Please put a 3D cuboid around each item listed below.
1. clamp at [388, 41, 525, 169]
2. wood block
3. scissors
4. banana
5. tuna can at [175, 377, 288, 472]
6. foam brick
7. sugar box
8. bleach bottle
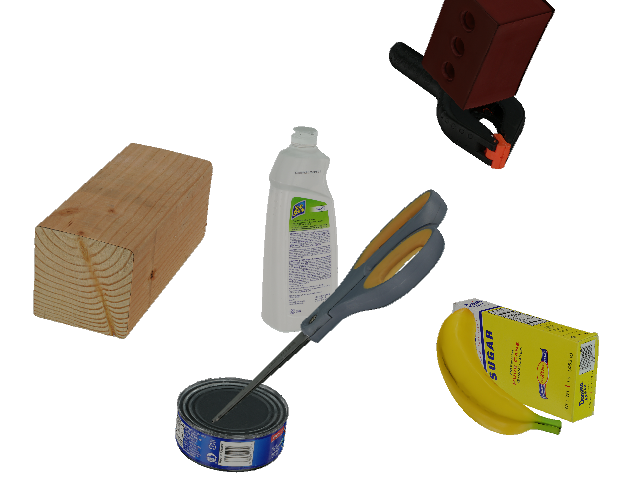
[{"bbox_3d":[0.128,-0.132,0.974,0.120,0.039,0.171,-3,44,-1],"label":"clamp"},{"bbox_3d":[-0.178,-0.007,0.990,0.090,0.091,0.206,14,27,8],"label":"wood block"},{"bbox_3d":[0.008,0.050,0.637,0.016,0.202,0.096,42,0,-14],"label":"scissors"},{"bbox_3d":[0.143,0.121,0.974,0.069,0.037,0.198,6,27,-22],"label":"banana"},{"bbox_3d":[-0.069,0.141,0.821,0.086,0.034,0.086,6,22,-3],"label":"tuna can"},{"bbox_3d":[0.111,-0.136,0.720,0.051,0.053,0.078,-21,-32,-29],"label":"foam brick"},{"bbox_3d":[0.221,0.129,1.181,0.048,0.093,0.177,-9,16,-42],"label":"sugar box"},{"bbox_3d":[-0.019,-0.016,1.321,0.102,0.251,0.068,-8,22,-32],"label":"bleach bottle"}]
